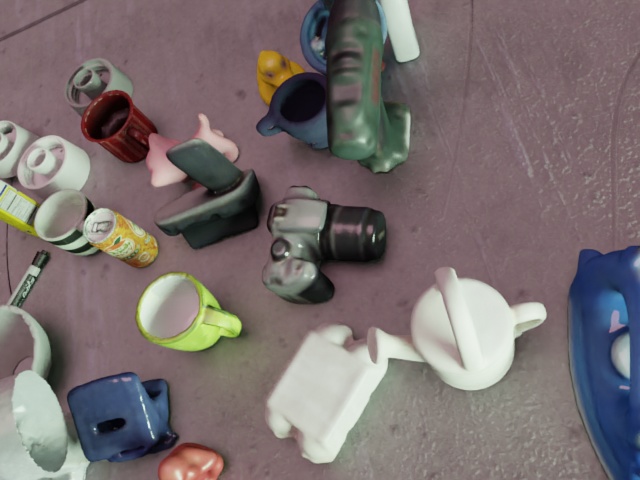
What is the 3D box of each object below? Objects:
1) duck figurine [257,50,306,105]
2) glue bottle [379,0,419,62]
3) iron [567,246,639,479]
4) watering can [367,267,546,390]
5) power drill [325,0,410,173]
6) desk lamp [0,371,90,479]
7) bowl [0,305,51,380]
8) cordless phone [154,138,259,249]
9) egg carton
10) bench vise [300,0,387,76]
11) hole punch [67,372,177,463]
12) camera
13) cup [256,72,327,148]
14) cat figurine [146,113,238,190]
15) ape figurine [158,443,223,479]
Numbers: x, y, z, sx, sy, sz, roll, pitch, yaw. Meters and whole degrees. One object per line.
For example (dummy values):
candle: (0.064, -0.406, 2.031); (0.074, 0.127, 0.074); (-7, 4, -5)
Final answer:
duck figurine: (-0.064, -0.247, 0.847); (0.077, 0.086, 0.104); (-39, 62, 1)
glue bottle: (0.099, -0.323, 0.772); (0.037, 0.173, 0.078); (-14, 65, 14)
iron: (0.303, 0.117, 0.541); (0.118, 0.142, 0.258); (0, 69, 19)
watering can: (0.136, 0.093, 0.579); (0.173, 0.194, 0.100); (-36, 62, 2)
power drill: (0.057, -0.187, 0.711); (0.075, 0.209, 0.229); (-3, 68, 18)
desk lamp: (-0.371, 0.252, 0.678); (0.203, 0.214, 0.117); (-28, 63, 7)
bowl: (-0.442, 0.181, 0.811); (0.167, 0.075, 0.167); (-7, 67, 16)
cordless phone: (-0.171, -0.072, 0.756); (0.147, 0.185, 0.094); (-23, 63, 9)
egg carton: (0.006, 0.172, 0.662); (0.107, 0.069, 0.150); (27, 80, 26)
bench vise: (0.015, -0.317, 0.772); (0.121, 0.220, 0.207); (-22, 63, 10)
hole punch: (-0.249, 0.224, 0.717); (0.108, 0.091, 0.101); (-18, 64, 12)
camera: (0.007, 0.003, 0.713); (0.136, 0.101, 0.143); (3, 70, 20)
cup: (-0.023, -0.162, 0.793); (0.117, 0.095, 0.091); (-29, 62, 6)
cat figurine: (-0.195, -0.125, 0.825); (0.067, 0.118, 0.128); (37, 84, 28)
ape figurine: (-0.157, 0.271, 0.666); (0.078, 0.092, 0.076); (-32, 62, 4)
